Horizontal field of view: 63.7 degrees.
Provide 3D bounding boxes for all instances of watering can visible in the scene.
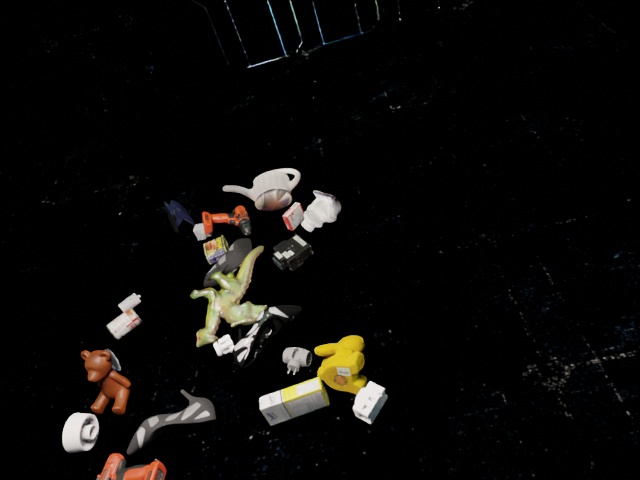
[{"bbox_3d":[-0.244,-0.207,2.180,0.347,0.101,0.230,-16,41,3],"label":"watering can"}]

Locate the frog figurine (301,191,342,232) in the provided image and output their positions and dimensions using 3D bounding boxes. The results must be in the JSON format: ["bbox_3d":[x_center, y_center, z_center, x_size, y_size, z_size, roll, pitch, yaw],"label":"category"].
[{"bbox_3d":[0.006,-0.100,1.991,0.138,0.122,0.159,21,90,28],"label":"frog figurine"}]

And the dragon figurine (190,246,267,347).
[{"bbox_3d":[-0.281,0.202,1.775,0.245,0.119,0.415,37,66,26],"label":"dragon figurine"}]
